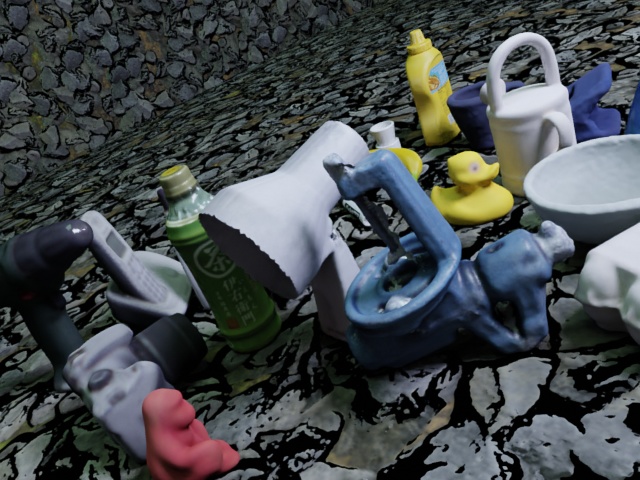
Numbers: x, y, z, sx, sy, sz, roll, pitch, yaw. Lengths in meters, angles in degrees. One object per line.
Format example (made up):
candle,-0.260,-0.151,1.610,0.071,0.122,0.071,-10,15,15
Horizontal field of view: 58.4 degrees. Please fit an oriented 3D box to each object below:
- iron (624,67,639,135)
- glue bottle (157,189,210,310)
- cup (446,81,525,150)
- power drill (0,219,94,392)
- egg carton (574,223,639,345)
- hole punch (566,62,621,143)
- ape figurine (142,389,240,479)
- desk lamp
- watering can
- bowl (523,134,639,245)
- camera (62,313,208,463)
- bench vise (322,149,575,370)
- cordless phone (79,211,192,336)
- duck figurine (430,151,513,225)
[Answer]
iron,0.412,-0.147,0.637,0.118,0.142,0.258,-22,25,2
glue bottle,-0.174,0.007,0.768,0.037,0.173,0.078,-24,26,-3
cup,0.267,-0.196,0.902,0.117,0.095,0.092,-12,27,20
power drill,-0.322,0.082,0.698,0.229,0.209,0.076,-11,28,22
egg carton,0.295,0.029,0.472,0.150,0.069,0.107,-28,26,-11
hole punch,0.369,-0.192,0.817,0.100,0.091,0.109,-7,30,29
ape figurine,-0.124,0.170,0.505,0.076,0.092,0.077,-25,26,-5
desk lamp,0.005,0.002,0.587,0.204,0.214,0.117,-36,29,-27
watering can,0.259,-0.164,0.730,0.101,0.194,0.172,-34,28,-22
bowl,0.304,-0.043,0.599,0.167,0.075,0.167,-18,26,9
camera,-0.187,0.136,0.611,0.137,0.101,0.142,-37,29,-28
bench vise,0.099,0.003,0.503,0.207,0.220,0.121,-24,26,-3
cordless phone,-0.252,0.027,0.778,0.094,0.185,0.147,-21,26,2
duck figurine,0.187,-0.071,0.734,0.104,0.086,0.078,-3,32,35
